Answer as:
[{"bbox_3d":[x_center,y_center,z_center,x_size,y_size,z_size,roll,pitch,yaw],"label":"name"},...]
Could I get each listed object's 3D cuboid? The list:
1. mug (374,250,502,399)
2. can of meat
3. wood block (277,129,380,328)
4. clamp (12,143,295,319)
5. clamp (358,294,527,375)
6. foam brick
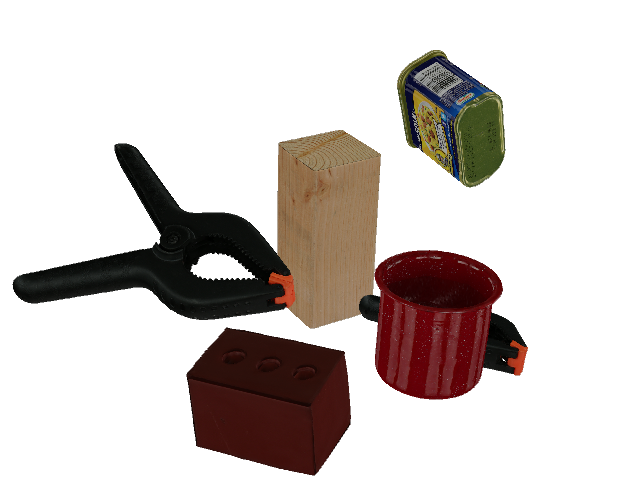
[{"bbox_3d":[0.078,0.059,0.801,0.093,0.081,0.117,-11,30,-26],"label":"mug"},{"bbox_3d":[0.121,-0.109,0.972,0.057,0.102,0.084,-32,49,-15],"label":"can of meat"},{"bbox_3d":[0.006,-0.013,1.257,0.090,0.206,0.090,-14,32,-27],"label":"wood block"},{"bbox_3d":[-0.114,0.000,0.836,0.210,0.164,0.036,12,-35,13],"label":"clamp"},{"bbox_3d":[0.136,0.077,1.049,0.172,0.039,0.120,26,38,32],"label":"clamp"},{"bbox_3d":[-0.028,0.090,0.604,0.078,0.051,0.053,9,30,21],"label":"foam brick"}]
